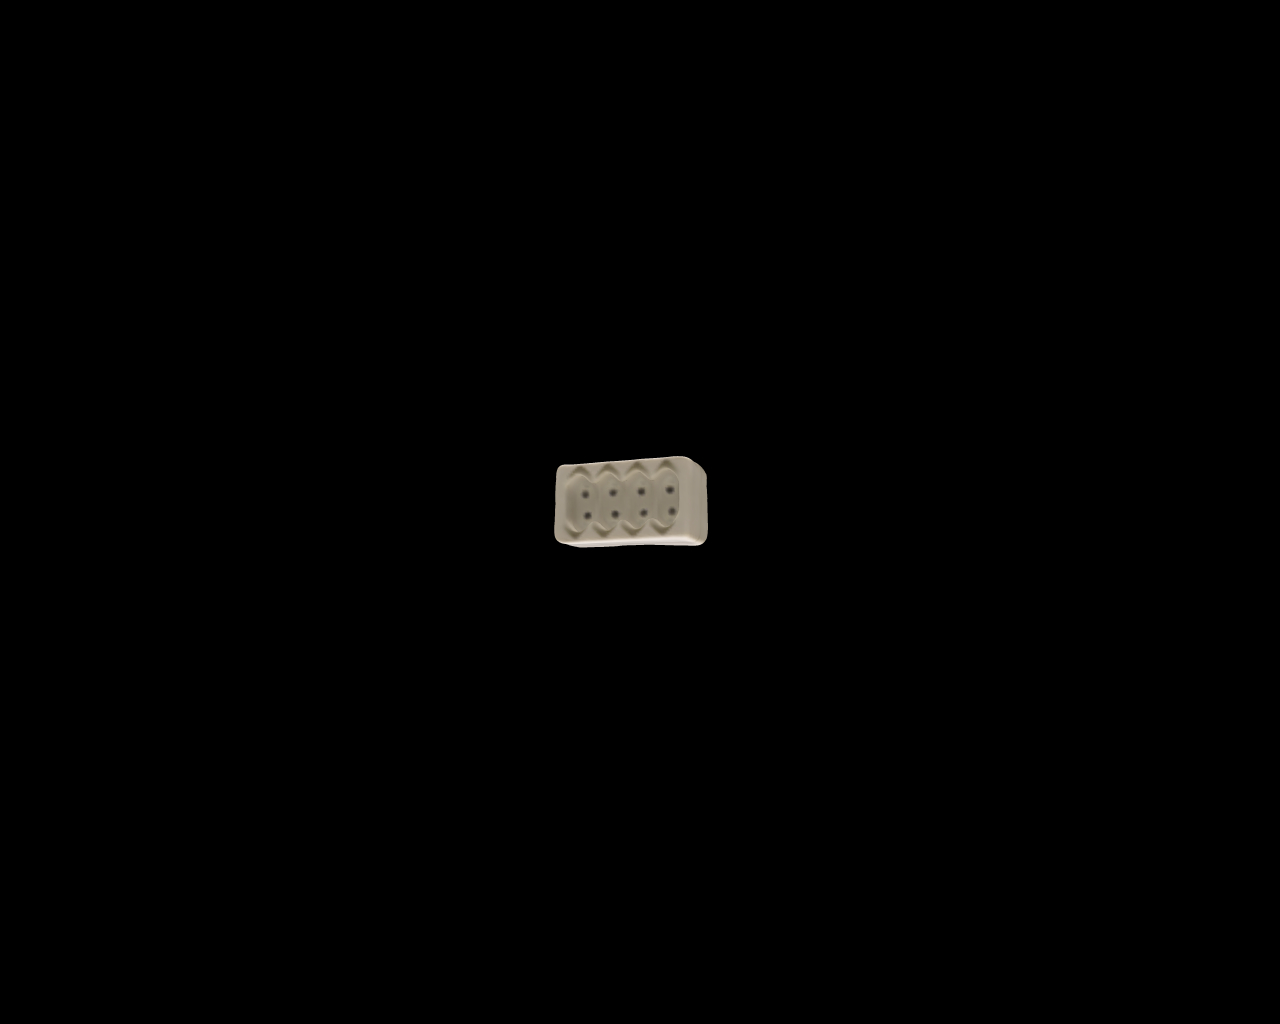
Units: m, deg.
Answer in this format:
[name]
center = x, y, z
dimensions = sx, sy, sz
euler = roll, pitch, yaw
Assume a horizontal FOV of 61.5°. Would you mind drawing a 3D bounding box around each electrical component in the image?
[electrical component]
center = 0.001, -0.003, 0.650
dimensions = 0.083, 0.047, 0.075
euler = -2, -7, 18
